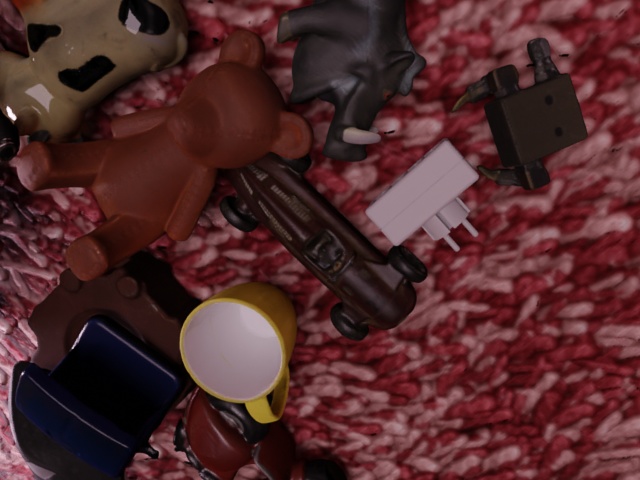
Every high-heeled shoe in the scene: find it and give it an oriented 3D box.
[{"bbox_3d":[-0.262,0.251,0.579,0.249,0.086,0.145,54,140,15],"label":"high-heeled shoe"}]

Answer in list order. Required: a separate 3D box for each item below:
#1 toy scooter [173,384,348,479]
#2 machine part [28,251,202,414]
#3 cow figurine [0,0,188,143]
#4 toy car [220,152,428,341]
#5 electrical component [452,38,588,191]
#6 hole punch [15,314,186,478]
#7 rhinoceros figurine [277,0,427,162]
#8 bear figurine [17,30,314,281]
[{"bbox_3d":[-0.075,0.216,0.513,0.135,0.075,0.184,-40,97,19],"label":"toy scooter"},{"bbox_3d":[-0.193,0.099,0.519,0.180,0.056,0.179,3,105,12],"label":"machine part"},{"bbox_3d":[-0.198,-0.149,0.450,0.195,0.085,0.127,-19,92,15],"label":"cow figurine"},{"bbox_3d":[-0.001,-0.001,0.456,0.202,0.053,0.089,44,110,-2],"label":"toy car"},{"bbox_3d":[0.152,-0.090,0.408,0.078,0.045,0.102,-29,99,-11],"label":"electrical component"},{"bbox_3d":[-0.196,0.146,0.459,0.142,0.092,0.115,34,114,-2],"label":"hole punch"},{"bbox_3d":[0.028,-0.156,0.407,0.112,0.073,0.190,13,104,-2],"label":"rhinoceros figurine"},{"bbox_3d":[-0.114,-0.065,0.412,0.196,0.132,0.120,-26,93,35],"label":"bear figurine"}]
